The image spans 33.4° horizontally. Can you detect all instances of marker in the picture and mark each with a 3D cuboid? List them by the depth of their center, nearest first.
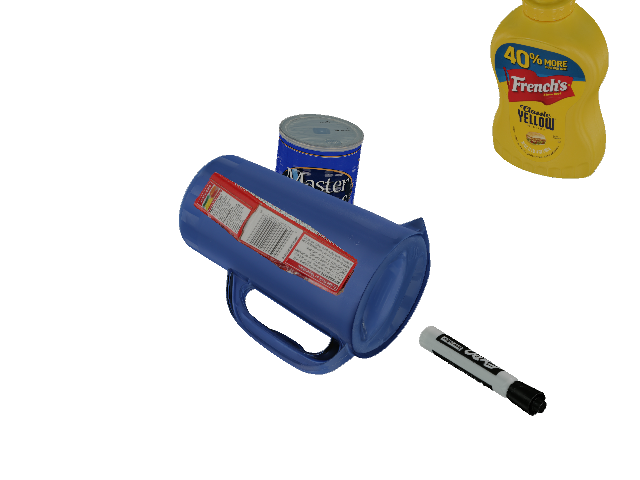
[{"bbox_3d":[0.121,0.098,0.803,0.020,0.020,0.121,0,21,-41],"label":"marker"}]

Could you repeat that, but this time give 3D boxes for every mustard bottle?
[{"bbox_3d":[0.189,-0.141,0.885,0.096,0.191,0.058,21,53,28],"label":"mustard bottle"}]

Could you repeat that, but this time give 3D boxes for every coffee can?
[{"bbox_3d":[-0.006,-0.072,1.313,0.102,0.140,0.103,6,28,-3],"label":"coffee can"}]

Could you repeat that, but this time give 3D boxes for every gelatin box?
[{"bbox_3d":[-0.029,-0.004,0.689,0.089,0.030,0.073,31,2,-34],"label":"gelatin box"}]

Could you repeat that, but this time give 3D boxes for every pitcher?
[{"bbox_3d":[-0.027,0.015,1.057,0.243,0.145,0.149,27,29,28],"label":"pitcher"}]
